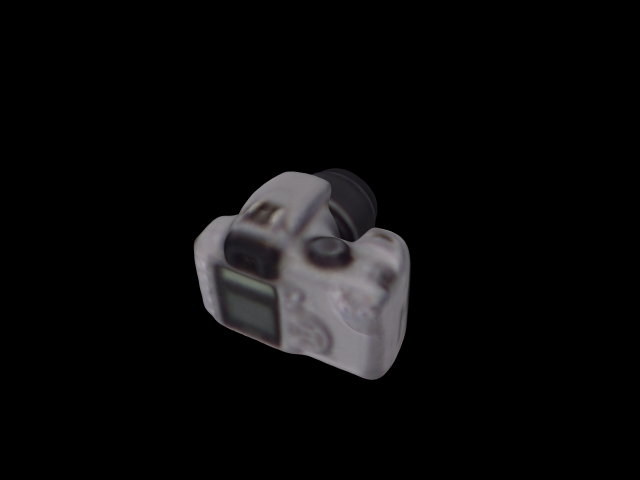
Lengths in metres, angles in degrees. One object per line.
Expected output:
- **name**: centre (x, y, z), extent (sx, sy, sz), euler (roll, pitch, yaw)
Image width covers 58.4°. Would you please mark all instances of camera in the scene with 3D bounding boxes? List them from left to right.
- **camera**: centre (0.004, 0.001, 0.400), extent (0.142, 0.101, 0.137), euler (17, 41, 21)
